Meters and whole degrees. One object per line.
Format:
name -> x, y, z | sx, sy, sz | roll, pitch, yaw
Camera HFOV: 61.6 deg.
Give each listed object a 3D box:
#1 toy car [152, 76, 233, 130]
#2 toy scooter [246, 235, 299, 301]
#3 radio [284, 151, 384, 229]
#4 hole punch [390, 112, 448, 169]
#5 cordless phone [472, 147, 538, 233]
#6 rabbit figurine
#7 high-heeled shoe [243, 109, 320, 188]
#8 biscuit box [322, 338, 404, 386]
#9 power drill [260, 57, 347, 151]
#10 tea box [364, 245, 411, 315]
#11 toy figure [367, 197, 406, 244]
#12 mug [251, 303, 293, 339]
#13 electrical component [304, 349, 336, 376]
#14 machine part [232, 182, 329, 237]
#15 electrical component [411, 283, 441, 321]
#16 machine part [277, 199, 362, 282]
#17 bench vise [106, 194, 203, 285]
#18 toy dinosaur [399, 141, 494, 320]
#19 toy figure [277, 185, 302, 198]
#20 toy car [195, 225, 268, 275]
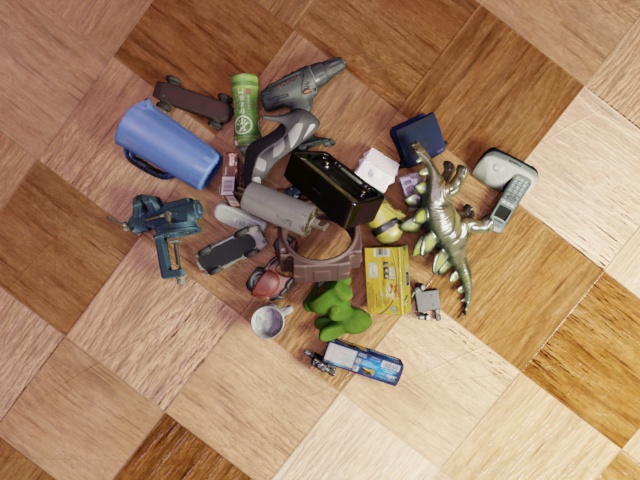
toy car -> -0.318, -0.346, 1.357 | 0.202, 0.053, 0.089 | 17, 90, -4
toy scooter -> -0.092, 0.087, 1.365 | 0.135, 0.075, 0.184 | 36, 89, 1
radio -> 0.034, -0.125, 1.270 | 0.230, 0.131, 0.073 | 44, 126, 29
hole punch -> 0.245, -0.248, 1.330 | 0.142, 0.092, 0.115 | -26, 96, 0
cordless phone -> 0.436, -0.122, 1.334 | 0.147, 0.089, 0.184 | 27, 98, 0
rabbit figurine -> 0.051, 0.184, 1.349 | 0.159, 0.121, 0.170 | -45, 106, 7
high-heeled shoe -> -0.097, -0.206, 1.304 | 0.145, 0.086, 0.248 | 4, 127, -26
biscuit box -> 0.110, 0.309, 1.377 | 0.203, 0.063, 0.059 | 19, 93, 0
power drill -> -0.022, -0.328, 1.336 | 0.232, 0.086, 0.207 | -16, 97, 4
tea box -> 0.170, 0.098, 1.345 | 0.098, 0.068, 0.169 | 0, 95, 28
toy figure -> 0.138, -0.071, 1.345 | 0.089, 0.082, 0.180 | -43, 93, 0
mug -> -0.119, 0.191, 1.355 | 0.109, 0.107, 0.080 | -33, 93, -1
electrical component -> -0.001, 0.314, 1.379 | 0.094, 0.063, 0.021 | 34, 94, 1
machine part -> -0.095, -0.072, 1.247 | 0.243, 0.079, 0.079 | 24, 94, 14
electrical component -> 0.270, 0.159, 1.372 | 0.078, 0.045, 0.102 | -3, 93, 3
machine part -> -0.003, -0.004, 1.300 | 0.201, 0.087, 0.201 | -3, 56, -2
bench vise -> -0.390, -0.002, 1.347 | 0.224, 0.129, 0.240 | -11, 86, 1
toy dinosaur -> 0.311, -0.023, 1.314 | 0.198, 0.105, 0.470 | -32, 107, -7
toy figure -> -0.114, -0.105, 1.361 | 0.155, 0.057, 0.064 | -10, 72, 5
toy car -> -0.228, 0.027, 1.363 | 0.202, 0.056, 0.073 | -25, 99, 19
